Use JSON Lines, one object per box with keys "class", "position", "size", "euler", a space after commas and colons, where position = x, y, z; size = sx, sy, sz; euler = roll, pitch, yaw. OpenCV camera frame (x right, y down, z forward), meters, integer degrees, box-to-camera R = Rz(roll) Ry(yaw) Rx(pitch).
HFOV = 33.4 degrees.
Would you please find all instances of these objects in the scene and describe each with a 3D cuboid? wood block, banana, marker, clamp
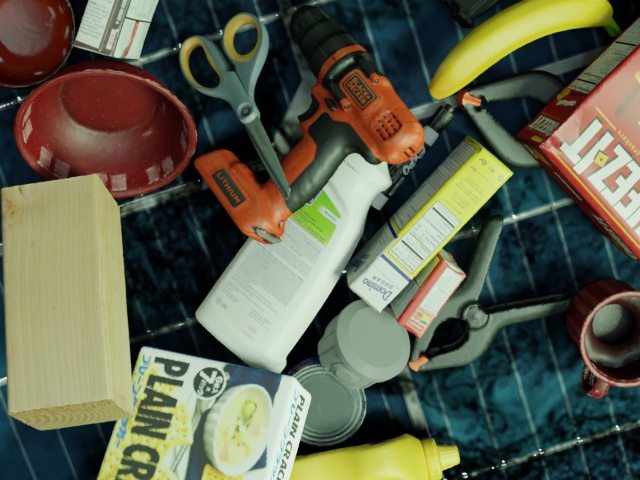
{"class": "wood block", "position": [-0.227, 0.058, 0.961], "size": [0.091, 0.090, 0.206], "euler": [-9, 70, 2]}
{"class": "banana", "position": [0.188, -0.185, 0.969], "size": [0.197, 0.037, 0.069], "euler": [-19, 121, -7]}
{"class": "marker", "position": [0.088, -0.080, 1.022], "size": [0.020, 0.020, 0.121], "euler": [38, 98, -8]}
{"class": "clamp", "position": [0.160, 0.073, 1.044], "size": [0.120, 0.039, 0.171], "euler": [40, 102, -2]}
{"class": "clamp", "position": [0.228, -0.093, 1.013], "size": [0.210, 0.036, 0.164], "euler": [11, 100, -7]}

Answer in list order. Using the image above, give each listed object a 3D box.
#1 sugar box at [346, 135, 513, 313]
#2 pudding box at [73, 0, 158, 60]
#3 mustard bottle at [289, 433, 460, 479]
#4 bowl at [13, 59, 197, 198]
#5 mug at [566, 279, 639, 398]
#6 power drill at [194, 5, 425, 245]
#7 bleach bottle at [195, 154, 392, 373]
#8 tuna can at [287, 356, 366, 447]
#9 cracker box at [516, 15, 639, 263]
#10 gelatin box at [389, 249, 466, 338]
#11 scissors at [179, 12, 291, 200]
{"class": "sugar box", "position": [0.098, -0.016, 0.998], "size": [0.048, 0.093, 0.176], "euler": [39, 99, -7]}
{"class": "pudding box", "position": [-0.174, -0.207, 0.945], "size": [0.039, 0.113, 0.090], "euler": [20, 99, -2]}
{"class": "mustard bottle", "position": [0.041, 0.228, 1.045], "size": [0.191, 0.096, 0.058], "euler": [-11, 66, 0]}
{"class": "bowl", "position": [-0.194, -0.111, 0.971], "size": [0.162, 0.055, 0.162], "euler": [-4, 141, -3]}
{"class": "mug", "position": [0.282, 0.096, 1.028], "size": [0.093, 0.081, 0.117], "euler": [17, 100, -4]}
{"class": "power drill", "position": [-0.022, -0.102, 0.969], "size": [0.188, 0.057, 0.184], "euler": [-41, 64, 11]}
{"class": "bleach bottle", "position": [-0.007, 0.001, 1.008], "size": [0.102, 0.068, 0.251], "euler": [39, 97, 13]}
{"class": "tuna can", "position": [0.002, 0.159, 1.060], "size": [0.086, 0.034, 0.086], "euler": [0, 101, -1]}
{"class": "cracker box", "position": [0.314, -0.108, 0.964], "size": [0.214, 0.072, 0.164], "euler": [-44, 105, 4]}
{"class": "gelatin box", "position": [0.099, 0.045, 1.011], "size": [0.030, 0.089, 0.073], "euler": [34, 99, -10]}
{"class": "scissors", "position": [-0.054, -0.131, 0.952], "size": [0.096, 0.016, 0.202], "euler": [-45, 61, 3]}
